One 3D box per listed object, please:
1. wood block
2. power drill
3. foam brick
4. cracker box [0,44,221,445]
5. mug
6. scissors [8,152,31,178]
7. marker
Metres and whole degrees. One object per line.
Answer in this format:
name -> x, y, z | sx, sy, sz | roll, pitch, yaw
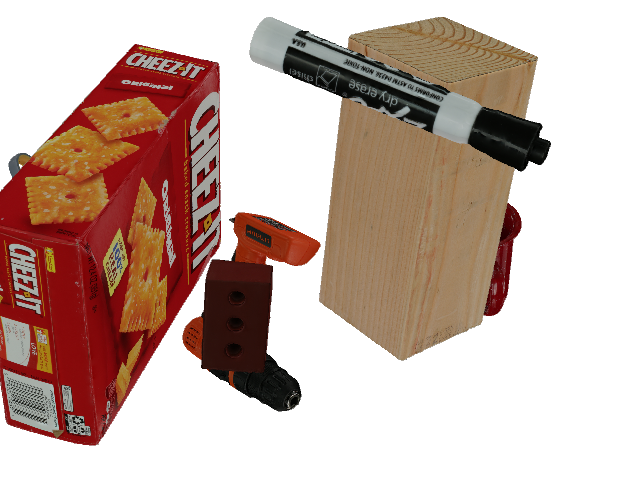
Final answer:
wood block -> 0.069, -0.036, 0.731 | 0.090, 0.206, 0.091 | -19, 39, -36
power drill -> -0.066, 0.075, 1.177 | 0.185, 0.188, 0.057 | 27, 11, 40
foam brick -> -0.067, 0.061, 0.866 | 0.053, 0.078, 0.051 | 4, 15, 0
cracker box -> -0.128, -0.002, 0.682 | 0.072, 0.164, 0.213 | 13, 39, 11
mug -> 0.132, 0.021, 0.938 | 0.093, 0.081, 0.117 | -12, 36, -16
scissors -> -0.237, -0.016, 1.080 | 0.016, 0.201, 0.096 | -28, 25, 24
marker -> 0.030, -0.056, 0.406 | 0.121, 0.020, 0.020 | 24, 6, 14
